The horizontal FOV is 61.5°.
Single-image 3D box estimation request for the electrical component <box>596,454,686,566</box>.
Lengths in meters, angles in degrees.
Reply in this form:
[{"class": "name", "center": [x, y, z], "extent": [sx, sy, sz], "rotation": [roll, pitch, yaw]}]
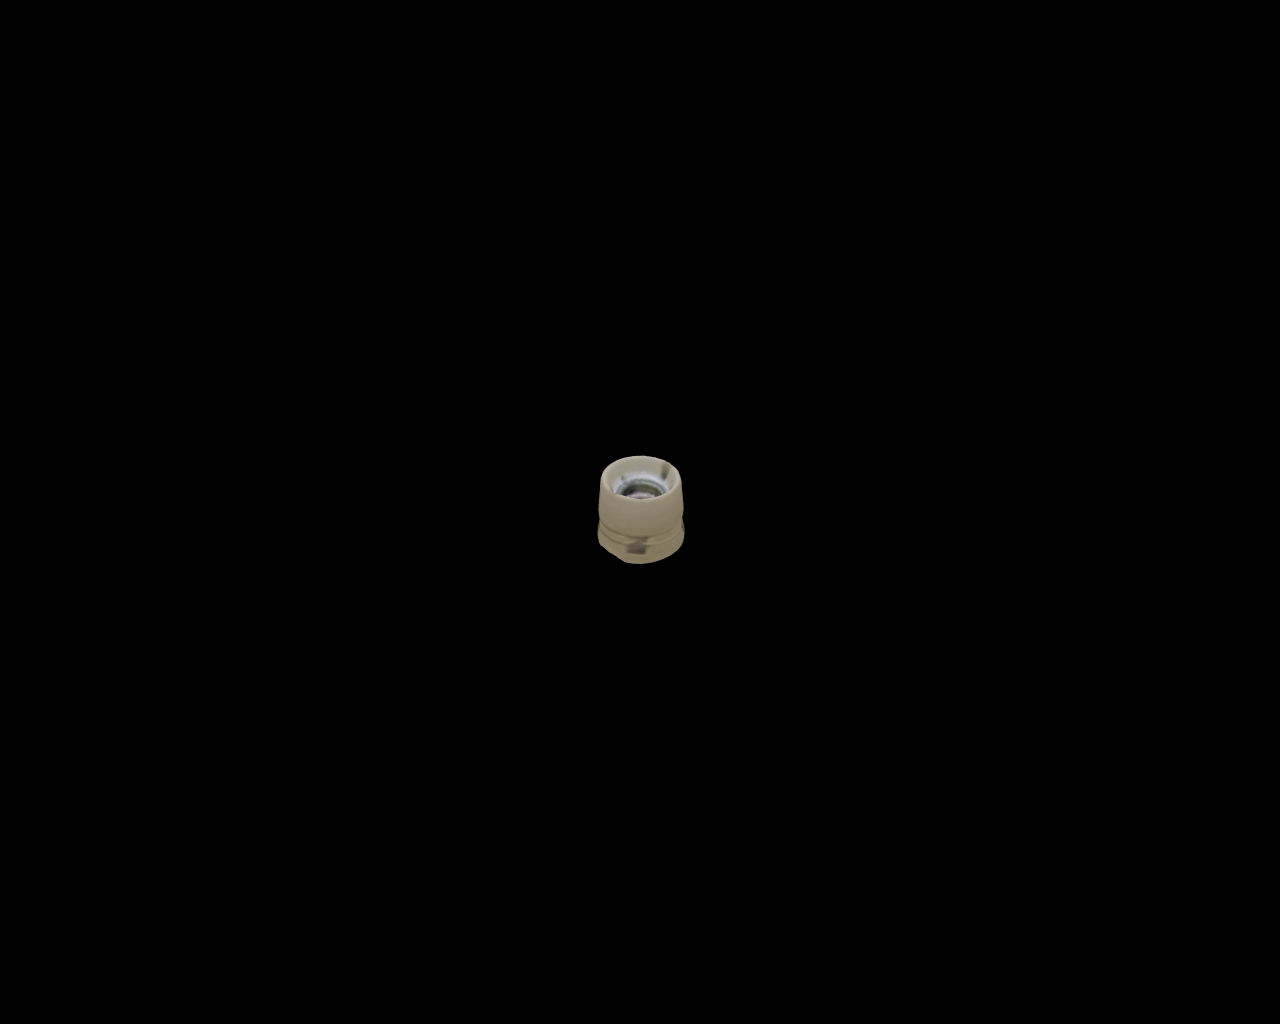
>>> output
[{"class": "electrical component", "center": [0.001, -0.003, 0.650], "extent": [0.055, 0.047, 0.055], "rotation": [0, 37, 0]}]
